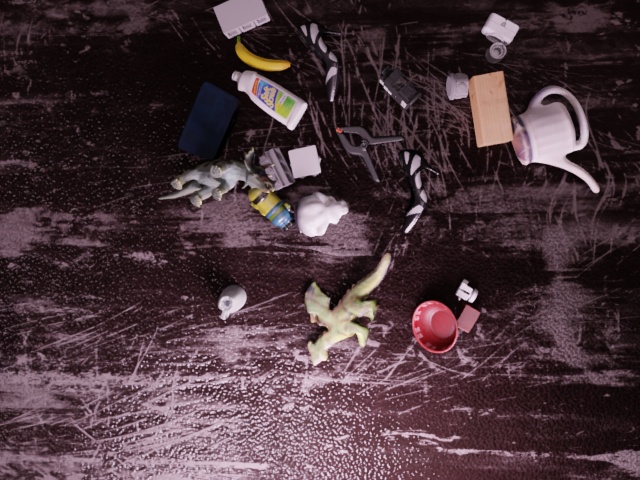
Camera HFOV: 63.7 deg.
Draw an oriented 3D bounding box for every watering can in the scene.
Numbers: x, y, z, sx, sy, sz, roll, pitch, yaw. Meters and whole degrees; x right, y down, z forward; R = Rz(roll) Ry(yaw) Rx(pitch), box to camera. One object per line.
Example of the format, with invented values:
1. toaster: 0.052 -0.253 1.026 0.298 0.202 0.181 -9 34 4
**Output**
1. watering can: 0.699 -0.284 1.545 0.224 0.104 0.348 -17 90 6

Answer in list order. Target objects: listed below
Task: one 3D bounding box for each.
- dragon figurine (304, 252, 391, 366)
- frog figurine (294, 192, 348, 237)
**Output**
1. dragon figurine: 0.063 0.206 1.625 0.243 0.122 0.409 16 93 11
2. frog figurine: 0.005 -0.081 1.605 0.159 0.121 0.139 -3 74 16
